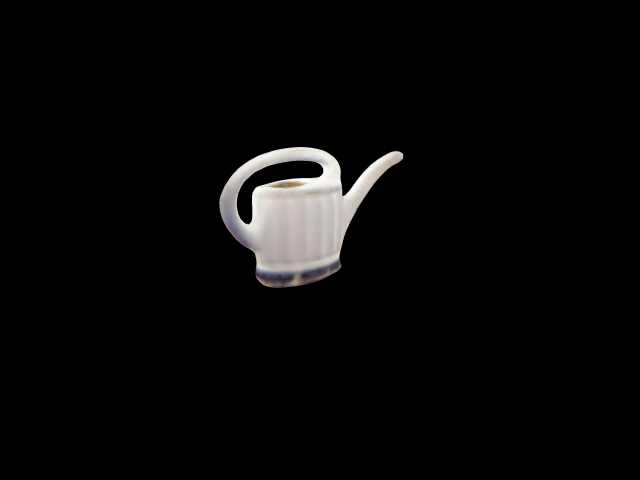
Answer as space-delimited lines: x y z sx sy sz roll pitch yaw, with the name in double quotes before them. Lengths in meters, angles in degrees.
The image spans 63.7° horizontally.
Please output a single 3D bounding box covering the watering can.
"watering can" 0.003 -0.043 0.850 0.349 0.222 0.105 -10 17 -31
